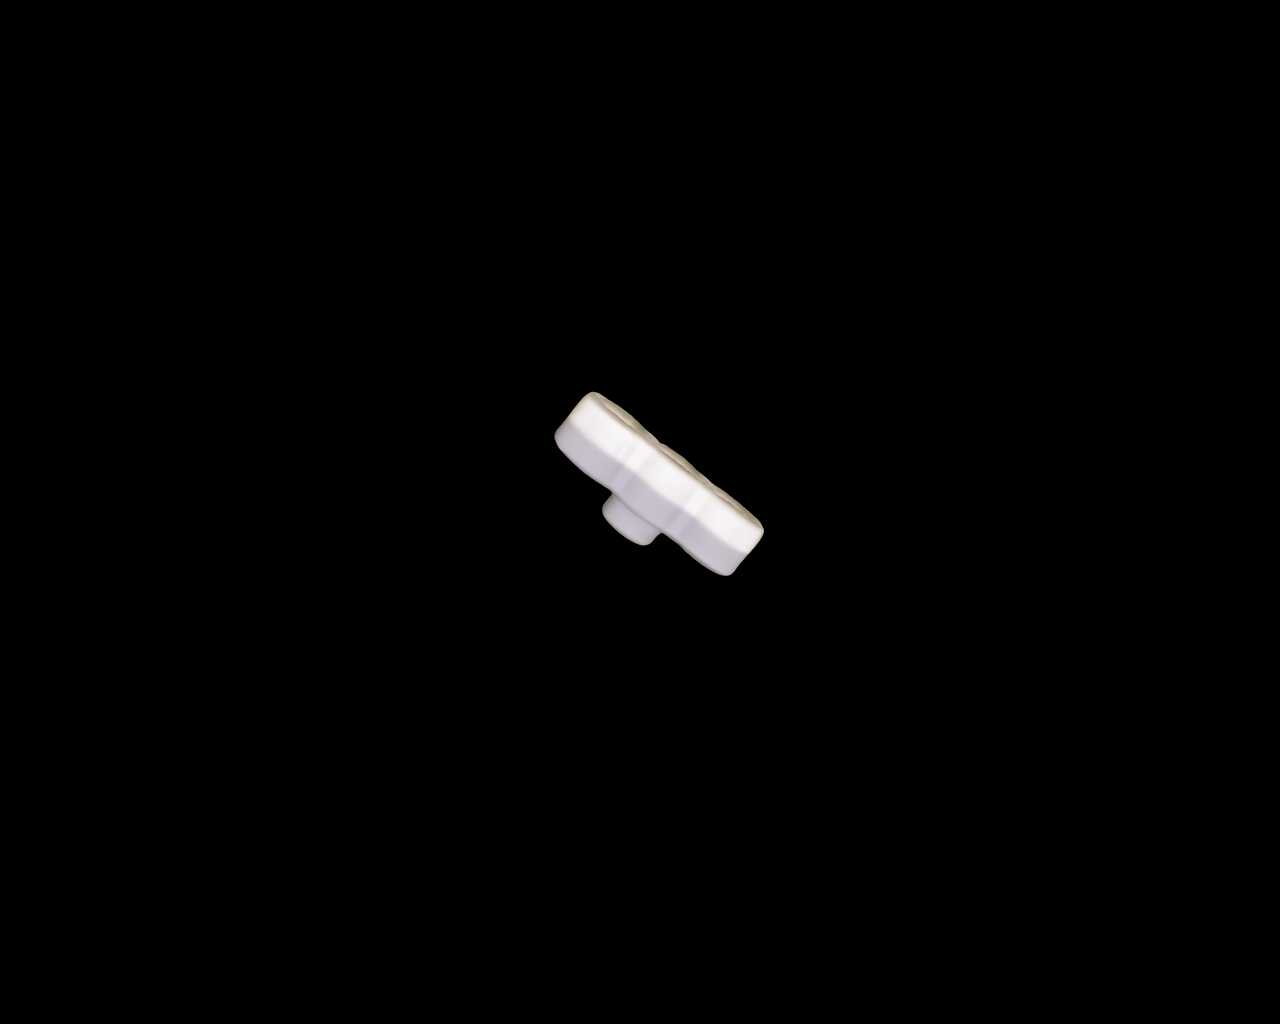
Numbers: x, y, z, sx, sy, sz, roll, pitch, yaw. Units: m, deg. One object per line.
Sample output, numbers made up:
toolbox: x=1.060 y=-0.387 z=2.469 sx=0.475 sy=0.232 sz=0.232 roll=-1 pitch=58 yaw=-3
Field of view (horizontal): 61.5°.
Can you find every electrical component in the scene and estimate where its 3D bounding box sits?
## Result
electrical component: x=0.001 y=-0.003 z=0.650 sx=0.138 sy=0.073 sz=0.052 roll=38 pitch=9 yaw=-7
